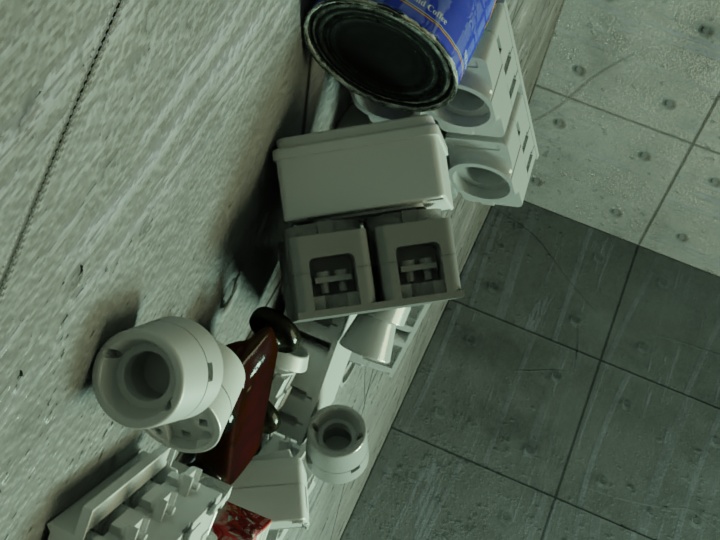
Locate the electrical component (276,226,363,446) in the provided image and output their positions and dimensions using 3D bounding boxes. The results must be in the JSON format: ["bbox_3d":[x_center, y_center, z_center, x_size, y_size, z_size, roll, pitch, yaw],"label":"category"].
[{"bbox_3d":[-0.036,0.044,0.946,0.105,0.060,0.186,-46,157,-69],"label":"electrical component"}]

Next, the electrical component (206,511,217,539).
[{"bbox_3d":[-0.121,0.194,0.730,0.043,0.077,0.079,24,88,-82],"label":"electrical component"}]

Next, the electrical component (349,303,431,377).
[{"bbox_3d":[0.028,0.002,1.083,0.186,0.060,0.105,-83,-165,-54],"label":"electrical component"}]

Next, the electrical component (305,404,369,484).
[{"bbox_3d":[-0.019,0.147,0.916,0.047,0.055,0.055,91,22,-54],"label":"electrical component"}]

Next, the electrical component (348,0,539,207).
[{"bbox_3d":[0.064,-0.119,0.802,0.186,0.105,0.060,61,43,-57],"label":"electrical component"}]

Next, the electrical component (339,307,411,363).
[{"bbox_3d":[0.013,0.043,0.879,0.045,0.045,0.055,3,109,-82],"label":"electrical component"}]

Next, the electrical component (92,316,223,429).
[{"bbox_3d":[-0.104,0.053,0.550,0.047,0.055,0.055,-8,120,-77],"label":"electrical component"}]

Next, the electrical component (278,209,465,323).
[{"bbox_3d":[0.000,0.000,0.760,0.186,0.105,0.060,150,-68,-83],"label":"electrical component"}]

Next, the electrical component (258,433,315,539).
[{"bbox_3d":[-0.086,0.215,1.068,0.121,0.063,0.078,-51,162,-64],"label":"electrical component"}]

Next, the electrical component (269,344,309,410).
[{"bbox_3d":[-0.072,0.084,0.875,0.055,0.048,0.066,-62,173,13],"label":"electrical component"}]

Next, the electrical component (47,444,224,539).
[{"bbox_3d":[-0.129,0.155,0.620,0.121,0.063,0.078,-35,147,-75],"label":"electrical component"}]

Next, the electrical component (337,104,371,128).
[{"bbox_3d":[-0.002,-0.087,0.890,0.099,0.064,0.099,-50,150,-43],"label":"electrical component"}]

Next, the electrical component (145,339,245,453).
[{"bbox_3d":[-0.099,0.072,0.634,0.047,0.055,0.055,-64,172,-49],"label":"electrical component"}]

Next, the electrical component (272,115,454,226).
[{"bbox_3d":[0.006,-0.063,0.734,0.109,0.109,0.056,11,71,-82],"label":"electrical component"}]

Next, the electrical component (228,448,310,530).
[{"bbox_3d":[-0.092,0.186,0.895,0.061,0.096,0.061,88,-2,-71],"label":"electrical component"}]

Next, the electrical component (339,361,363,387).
[{"bbox_3d":[-0.017,0.073,1.148,0.108,0.060,0.108,22,90,-82],"label":"electrical component"}]
